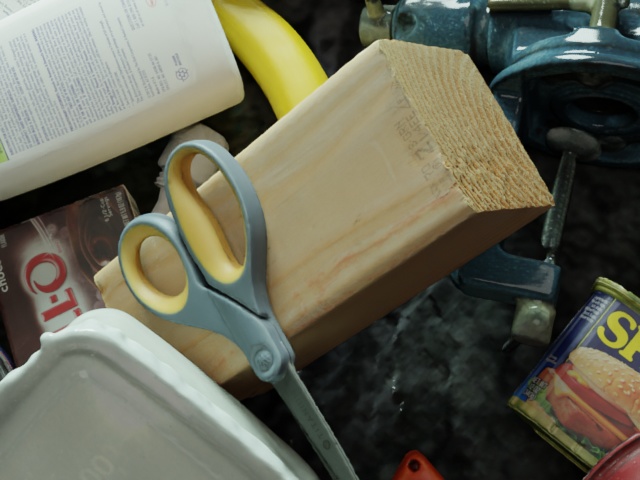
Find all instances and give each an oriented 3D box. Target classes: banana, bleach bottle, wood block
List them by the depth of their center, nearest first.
[{"bbox_3d":[-0.004,0.000,0.528,0.206,0.090,0.090,-36,75,32],"label":"wood block"},{"bbox_3d":[-0.174,-0.077,0.591,0.250,0.068,0.102,-22,85,-3],"label":"bleach bottle"},{"bbox_3d":[-0.023,-0.076,0.627,0.069,0.037,0.198,-17,75,1],"label":"banana"}]

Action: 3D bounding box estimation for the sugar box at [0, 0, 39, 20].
[{"bbox_3d":[-0.213,-0.088,0.649,0.093,0.048,0.176,39,86,11],"label":"sugar box"}]

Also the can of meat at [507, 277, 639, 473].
[{"bbox_3d":[0.160,0.084,0.557,0.102,0.057,0.084,38,85,14],"label":"can of meat"}]

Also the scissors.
[{"bbox_3d":[-0.039,0.053,0.491,0.096,0.016,0.202,-26,80,35],"label":"scissors"}]

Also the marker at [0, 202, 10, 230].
[{"bbox_3d":[-0.217,0.031,0.633,0.020,0.020,0.121,22,79,11],"label":"marker"}]

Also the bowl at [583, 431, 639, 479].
[{"bbox_3d":[0.193,0.165,0.500,0.162,0.055,0.162,-1,99,-4],"label":"bowl"}]

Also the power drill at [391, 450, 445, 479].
[{"bbox_3d":[0.006,0.198,0.548,0.187,0.057,0.184,-43,75,-3],"label":"power drill"}]

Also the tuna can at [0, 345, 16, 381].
[{"bbox_3d":[-0.211,0.090,0.598,0.086,0.034,0.086,0,87,-8],"label":"tuna can"}]

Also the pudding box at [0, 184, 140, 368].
[{"bbox_3d":[-0.133,0.037,0.611,0.090,0.039,0.113,-20,75,1],"label":"pudding box"}]
